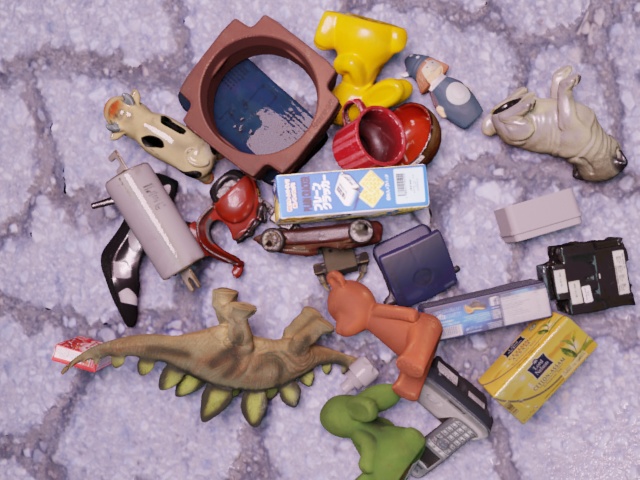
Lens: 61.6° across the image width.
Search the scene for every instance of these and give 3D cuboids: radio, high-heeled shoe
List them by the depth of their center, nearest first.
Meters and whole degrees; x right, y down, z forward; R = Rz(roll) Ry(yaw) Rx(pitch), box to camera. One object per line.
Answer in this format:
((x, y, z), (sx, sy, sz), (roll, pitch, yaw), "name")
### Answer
((-0.110, -0.200, 0.880), (0.229, 0.073, 0.131), (42, 93, 2), "radio")
((-0.292, 0.014, 0.904), (0.145, 0.086, 0.248), (-16, 110, -28), "high-heeled shoe")

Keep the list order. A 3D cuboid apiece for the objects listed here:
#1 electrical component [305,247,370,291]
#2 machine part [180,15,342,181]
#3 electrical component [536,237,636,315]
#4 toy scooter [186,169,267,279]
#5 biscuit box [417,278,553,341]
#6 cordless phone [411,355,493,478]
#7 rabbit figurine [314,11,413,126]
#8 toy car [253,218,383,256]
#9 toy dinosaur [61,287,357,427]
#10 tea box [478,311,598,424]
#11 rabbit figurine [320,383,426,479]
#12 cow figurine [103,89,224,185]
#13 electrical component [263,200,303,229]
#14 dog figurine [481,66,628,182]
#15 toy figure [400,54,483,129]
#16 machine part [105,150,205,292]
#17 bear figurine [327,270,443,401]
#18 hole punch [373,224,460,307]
((0.031, 0.036, 0.894), (0.102, 0.045, 0.078), (-20, 62, -1), "electrical component")
((-0.085, -0.205, 0.799), (0.201, 0.087, 0.201), (38, 90, 1), "machine part")
((0.426, 0.058, 0.873), (0.134, 0.058, 0.114), (-8, 89, 2), "electrical component")
((-0.150, -0.017, 0.882), (0.135, 0.075, 0.184), (45, 95, 1), "toy scooter")
((0.264, 0.115, 0.876), (0.203, 0.063, 0.059), (-12, 91, 2), "biscuit box")
((0.173, 0.296, 0.881), (0.146, 0.089, 0.184), (40, 111, 0), "cordless phone")
((0.068, -0.262, 0.859), (0.162, 0.122, 0.173), (24, 113, 12), "rabbit figurine")
((-0.002, -0.003, 0.842), (0.202, 0.089, 0.053), (-7, 93, 7), "toy car")
((-0.141, 0.183, 0.843), (0.471, 0.105, 0.198), (13, 95, -14), "toy dinosaur")
((0.343, 0.197, 0.858), (0.068, 0.098, 0.169), (41, 90, 0), "tea box")
((0.071, 0.304, 0.847), (0.170, 0.121, 0.159), (33, 122, 26), "rabbit figurine")
((-0.256, -0.165, 0.857), (0.195, 0.127, 0.085), (30, 89, -1), "cow figurine")
((-0.051, -0.048, 0.904), (0.094, 0.021, 0.063), (35, 91, 2), "electrical component")
((0.374, -0.154, 0.860), (0.172, 0.121, 0.190), (-20, 110, 35), "dog figurine")
((0.199, -0.251, 0.878), (0.154, 0.058, 0.064), (47, 53, 2), "toy figure")
((-0.250, -0.028, 0.821), (0.079, 0.079, 0.243), (-29, 95, 2), "machine part")
((0.082, 0.136, 0.823), (0.196, 0.120, 0.132), (20, 52, 15), "bear figurine")
((0.156, 0.044, 0.868), (0.142, 0.092, 0.115), (-26, 94, -1), "hole punch")
